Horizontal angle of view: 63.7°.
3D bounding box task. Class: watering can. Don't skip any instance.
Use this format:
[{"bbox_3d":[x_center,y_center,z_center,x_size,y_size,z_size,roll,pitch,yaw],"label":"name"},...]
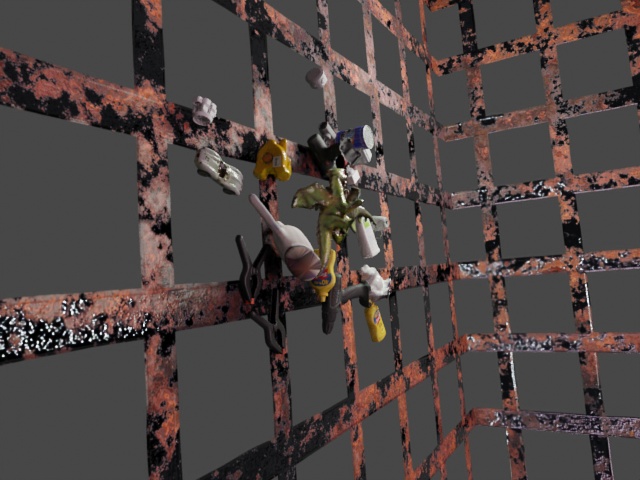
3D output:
[{"bbox_3d":[-0.109,0.003,1.689,0.342,0.104,0.228,47,5,-38],"label":"watering can"}]

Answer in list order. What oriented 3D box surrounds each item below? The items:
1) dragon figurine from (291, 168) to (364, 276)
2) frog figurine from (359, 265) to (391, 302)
[{"bbox_3d":[0.006,-0.095,1.890,0.416,0.243,0.120,-58,177,-20],"label":"dragon figurine"},{"bbox_3d":[0.228,0.192,2.296,0.159,0.120,0.140,31,58,-10],"label":"frog figurine"}]
